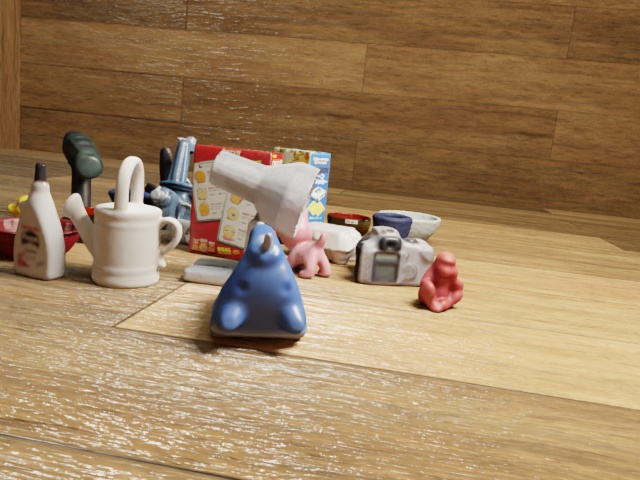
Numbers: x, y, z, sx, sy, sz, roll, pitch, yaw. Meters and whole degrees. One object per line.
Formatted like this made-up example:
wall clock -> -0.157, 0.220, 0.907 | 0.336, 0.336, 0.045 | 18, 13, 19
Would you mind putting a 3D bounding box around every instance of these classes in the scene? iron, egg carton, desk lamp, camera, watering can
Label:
iron -> -0.081, 0.040, 0.760 | 0.119, 0.141, 0.258 | 4, 10, -11
egg carton -> 0.011, 0.004, 1.207 | 0.150, 0.069, 0.107 | 10, 11, 22
desk lamp -> -0.108, -0.032, 0.937 | 0.203, 0.213, 0.118 | 6, 10, 2
camera -> 0.129, 0.023, 1.085 | 0.143, 0.101, 0.136 | 4, 11, -12
watering can -> -0.302, -0.031, 0.878 | 0.173, 0.194, 0.100 | 2, 11, -22

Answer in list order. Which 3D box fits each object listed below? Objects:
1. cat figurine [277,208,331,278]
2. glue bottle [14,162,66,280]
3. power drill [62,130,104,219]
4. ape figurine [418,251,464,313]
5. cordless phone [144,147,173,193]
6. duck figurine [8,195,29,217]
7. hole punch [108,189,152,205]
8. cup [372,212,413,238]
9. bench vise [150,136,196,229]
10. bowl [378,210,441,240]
cat figurine -> -0.033, 0.001, 1.066 | 0.067, 0.118, 0.127 | -4, 14, -42
glue bottle -> -0.421, -0.030, 0.860 | 0.078, 0.173, 0.037 | 9, 11, 16
power drill -> -0.528, -0.131, 1.256 | 0.076, 0.208, 0.228 | -1, 12, -34
ape figurine -> 0.196, 0.064, 0.923 | 0.078, 0.092, 0.076 | 4, 10, -8
cordless phone -> -0.409, -0.152, 1.505 | 0.094, 0.185, 0.147 | -1, 12, -33
duck figurine -> -0.551, -0.041, 1.095 | 0.104, 0.086, 0.077 | 7, 10, 9
hole punch -> -0.440, -0.080, 1.355 | 0.108, 0.091, 0.101 | 6, 10, 1
cup -> 0.168, -0.011, 1.310 | 0.091, 0.095, 0.118 | 14, 13, 39
bench vise -> -0.328, -0.136, 1.367 | 0.121, 0.220, 0.207 | 5, 10, -5
bowl -> 0.231, -0.031, 1.510 | 0.167, 0.075, 0.167 | 6, 10, -1
